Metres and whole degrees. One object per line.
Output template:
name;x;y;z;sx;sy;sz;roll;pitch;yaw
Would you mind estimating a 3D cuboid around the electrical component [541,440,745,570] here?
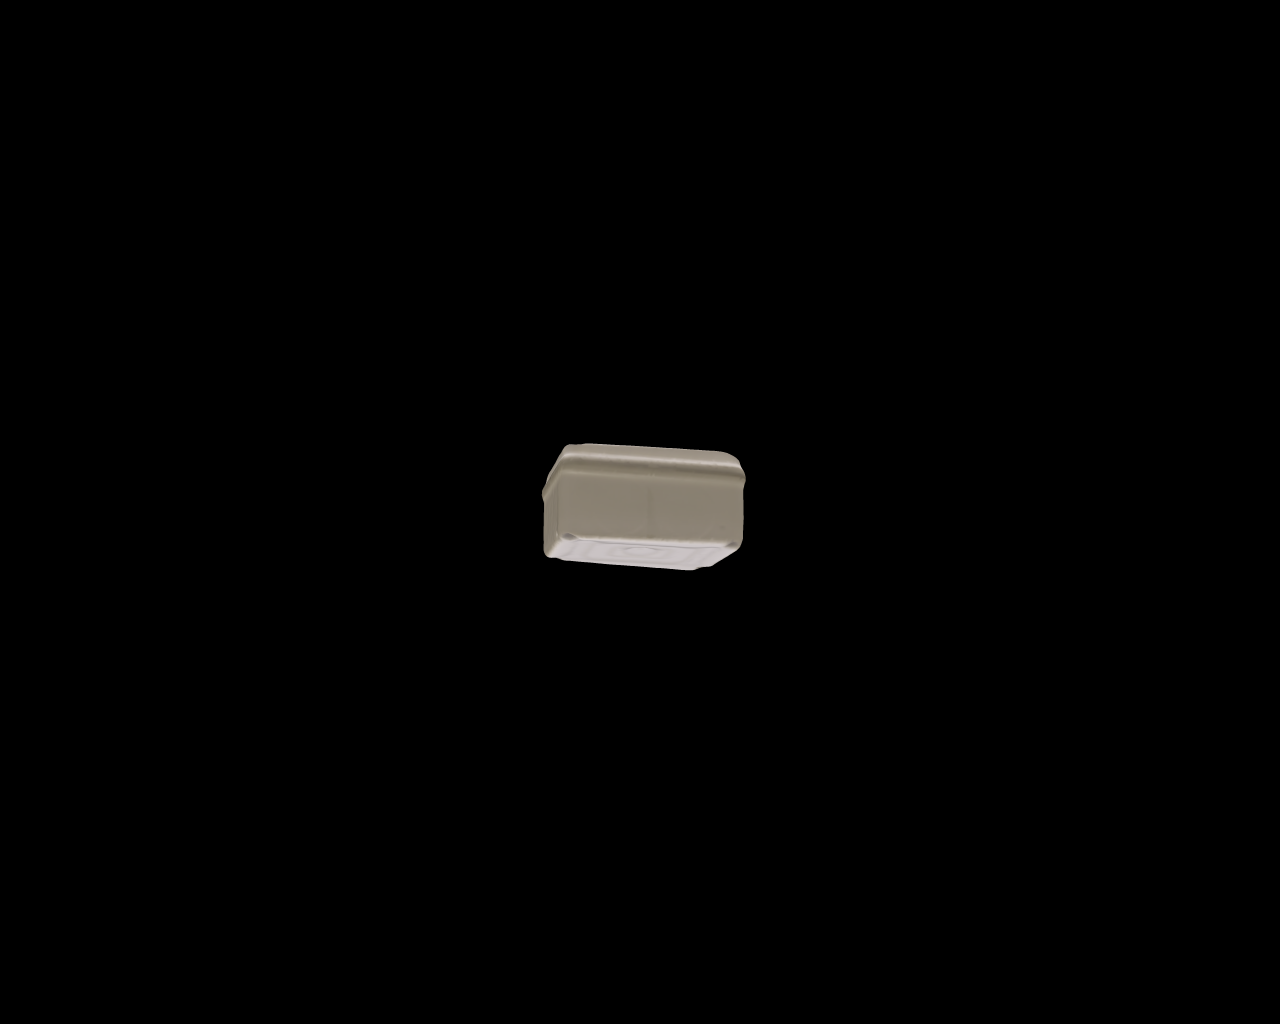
electrical component;0.001;-0.003;0.650;0.113;0.057;0.078;4;-15;-14
